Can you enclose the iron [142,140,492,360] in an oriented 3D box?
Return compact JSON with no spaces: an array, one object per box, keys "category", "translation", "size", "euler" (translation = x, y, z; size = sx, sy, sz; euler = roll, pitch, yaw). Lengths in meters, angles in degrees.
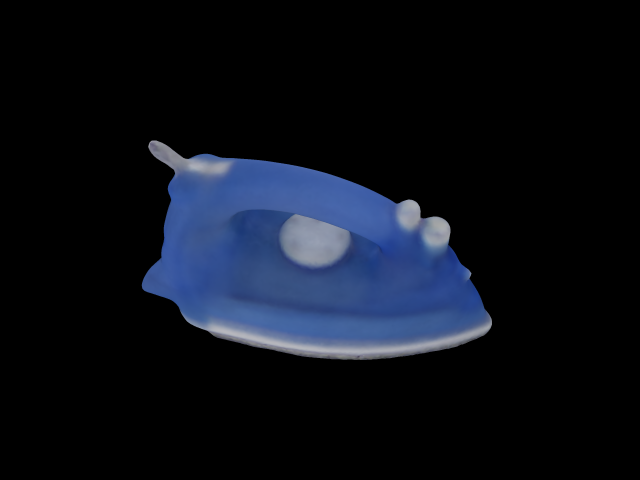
[{"category":"iron","translation":[0.004,0.001,0.400],"size":[0.258,0.141,0.118],"euler":[10,54,8]}]
